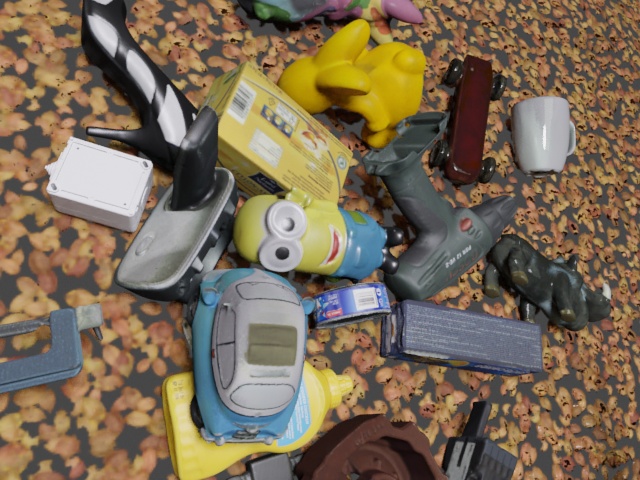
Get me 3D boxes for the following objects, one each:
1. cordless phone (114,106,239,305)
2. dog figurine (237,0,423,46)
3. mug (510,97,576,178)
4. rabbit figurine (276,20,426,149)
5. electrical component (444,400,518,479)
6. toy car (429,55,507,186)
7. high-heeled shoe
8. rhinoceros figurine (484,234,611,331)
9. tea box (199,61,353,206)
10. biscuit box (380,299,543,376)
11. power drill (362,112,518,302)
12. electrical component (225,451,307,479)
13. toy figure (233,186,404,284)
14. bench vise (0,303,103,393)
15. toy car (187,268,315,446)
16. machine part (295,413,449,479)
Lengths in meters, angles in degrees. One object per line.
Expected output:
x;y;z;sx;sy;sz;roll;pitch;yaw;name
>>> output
-0.126;-0.025;0.490;0.089;0.184;0.146;27;64;-3;cordless phone
0.022;-0.317;0.701;0.219;0.108;0.191;31;63;-15;dog figurine
0.339;-0.148;0.808;0.109;0.081;0.107;7;81;-29;mug
0.033;-0.182;0.651;0.173;0.162;0.121;-1;86;-6;rabbit figurine
0.178;0.247;0.607;0.048;0.075;0.119;35;60;-10;electrical component
0.210;-0.170;0.766;0.089;0.053;0.202;14;71;-7;toy car
-0.181;-0.196;0.585;0.145;0.086;0.248;0;79;-26;high-heeled shoe
0.309;0.063;0.730;0.190;0.073;0.112;31;53;-11;rhinoceros figurine
-0.051;-0.097;0.588;0.169;0.068;0.098;38;60;-34;tea box
0.174;0.122;0.651;0.202;0.059;0.063;13;68;-20;biscuit box
0.147;-0.050;0.660;0.232;0.086;0.207;-42;125;-22;power drill
-0.047;0.246;0.533;0.094;0.021;0.063;-6;77;-28;electrical component
-0.002;0.002;0.552;0.180;0.089;0.082;7;74;-35;toy figure
-0.292;0.104;0.415;0.241;0.129;0.223;-10;77;-19;bench vise
-0.058;0.092;0.467;0.109;0.103;0.161;9;65;-19;toy car
0.052;0.266;0.540;0.179;0.056;0.179;9;72;-29;machine part
